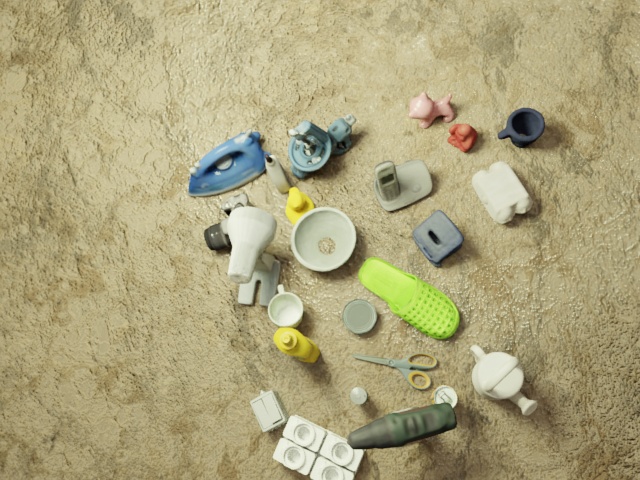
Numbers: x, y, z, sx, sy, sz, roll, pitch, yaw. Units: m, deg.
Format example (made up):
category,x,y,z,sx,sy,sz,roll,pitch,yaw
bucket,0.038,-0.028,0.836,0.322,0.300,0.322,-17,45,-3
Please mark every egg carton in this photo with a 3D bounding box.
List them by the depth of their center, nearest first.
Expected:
category,x,y,z,sx,sy,sz,roll,pitch,yaw
egg carton,0.450,-0.118,1.425,0.107,0.069,0.150,-28,71,0

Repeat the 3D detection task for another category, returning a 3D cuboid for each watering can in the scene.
category,x,y,z,sx,sy,sz,roll,pitch,yaw
watering can,0.396,0.300,1.245,0.172,0.194,0.101,27,80,16

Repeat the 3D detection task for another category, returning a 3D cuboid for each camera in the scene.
category,x,y,z,sx,sy,sz,roll,pitch,yaw
camera,-0.237,-0.038,1.498,0.136,0.101,0.143,-18,72,4

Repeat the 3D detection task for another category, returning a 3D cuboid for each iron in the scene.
category,x,y,z,sx,sy,sz,roll,pitch,yaw
iron,-0.263,-0.207,1.531,0.258,0.141,0.118,-31,71,0

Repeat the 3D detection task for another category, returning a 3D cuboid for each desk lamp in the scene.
category,x,y,z,sx,sy,sz,roll,pitch,yaw
desk lamp,-0.163,0.044,1.402,0.117,0.214,0.203,3,74,11

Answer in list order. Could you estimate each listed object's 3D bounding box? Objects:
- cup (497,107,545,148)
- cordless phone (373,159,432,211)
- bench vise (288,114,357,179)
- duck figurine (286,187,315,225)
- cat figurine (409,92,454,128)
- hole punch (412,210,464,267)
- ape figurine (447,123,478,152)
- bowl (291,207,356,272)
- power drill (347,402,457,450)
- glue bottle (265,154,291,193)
category,x,y,z,sx,sy,sz,roll,pitch,yaw
cup,0.501,-0.268,1.447,0.117,0.095,0.091,-23,71,2
cordless phone,0.201,-0.155,1.416,0.147,0.185,0.094,-26,71,1
bench vise,-0.009,-0.270,1.466,0.121,0.220,0.207,33,82,17
duck figurine,-0.057,-0.088,1.491,0.077,0.086,0.104,-14,72,5
cat figurine,0.287,-0.348,1.494,0.127,0.118,0.067,-18,71,4
hole punch,0.289,-0.003,1.406,0.101,0.091,0.108,-35,71,-2
ape figurine,0.369,-0.271,1.472,0.076,0.092,0.078,-12,72,6
bowl,0.013,0.005,1.458,0.167,0.075,0.167,-3,73,9
power drill,0.179,0.408,1.241,0.229,0.208,0.075,-17,71,4
glue bottle,-0.117,-0.184,1.484,0.037,0.173,0.078,-21,71,3
